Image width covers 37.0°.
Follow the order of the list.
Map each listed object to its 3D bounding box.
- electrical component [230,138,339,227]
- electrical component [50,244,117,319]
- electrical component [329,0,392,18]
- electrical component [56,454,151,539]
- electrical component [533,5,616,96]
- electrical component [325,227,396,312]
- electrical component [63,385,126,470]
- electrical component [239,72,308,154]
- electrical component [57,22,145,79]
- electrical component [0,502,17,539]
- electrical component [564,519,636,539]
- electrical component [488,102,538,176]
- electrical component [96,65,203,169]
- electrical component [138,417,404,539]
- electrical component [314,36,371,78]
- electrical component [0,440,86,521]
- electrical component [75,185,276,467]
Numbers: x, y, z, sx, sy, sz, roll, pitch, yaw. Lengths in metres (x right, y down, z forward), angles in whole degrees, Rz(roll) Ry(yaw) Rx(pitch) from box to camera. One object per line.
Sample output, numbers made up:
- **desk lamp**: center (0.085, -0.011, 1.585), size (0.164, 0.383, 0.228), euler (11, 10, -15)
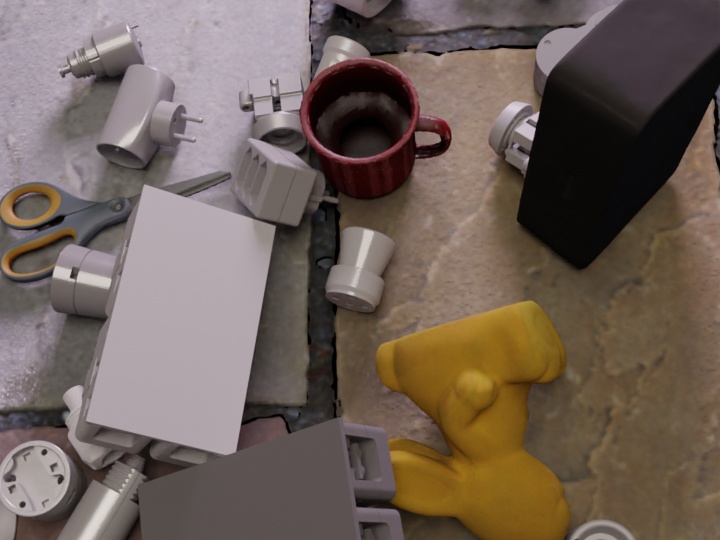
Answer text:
- **electrical component**: center (-0.054, -0.066, 0.863), size (0.066, 0.077, 0.047), euler (43, 116, 56)
- **electrical component**: center (-0.212, 0.011, 0.853), size (0.047, 0.055, 0.055), euler (11, 71, 5)
- **electrical component**: center (0.016, -0.265, 0.909), size (0.060, 0.108, 0.108), euler (34, 76, 10)
- **electrical component**: center (-0.183, 0.174, 0.794), size (0.043, 0.043, 0.081), euler (26, 74, 14)
- **electrical component**: center (0.209, -0.191, 0.878), size (0.138, 0.073, 0.052), euler (-23, 69, -3)
- **electrical component**: center (0.000, 0.000, 0.841), size (0.045, 0.045, 0.055), euler (14, 72, 10)
- **electrical component**: center (-0.203, 0.116, 0.817), size (0.043, 0.043, 0.062), euler (-37, 70, -9)
- **electrical component**: center (-0.067, -0.129, 0.896), size (0.066, 0.048, 0.055), euler (-8, 62, 2)
- **electrical component**: center (-0.224, -0.186, 0.934), size (0.078, 0.040, 0.040), euler (-22, 69, -3)
- **electrical component**: center (-0.301, 0.180, 0.776), size (0.064, 0.099, 0.099), euler (-7, 69, 9)
- **electrical component**: center (0.167, 0.201, 0.749), size (0.055, 0.047, 0.055), euler (-2, 70, 5)
- **electrical component**: center (0.138, -0.104, 0.865), size (0.055, 0.048, 0.066), euler (35, 50, 20)
- **electrical component**: center (-0.172, -0.125, 0.905), size (0.079, 0.043, 0.077), euler (13, 71, 10)
- **electrical component**: center (-0.061, 0.178, 0.731), size (0.186, 0.060, 0.105), euler (-23, 65, 31)
- **electrical component**: center (-0.018, -0.168, 0.910), size (0.040, 0.040, 0.046), euler (20, 79, 12)
- **electrical component**: center (-0.235, 0.159, 0.802), size (0.055, 0.047, 0.055), euler (-2, 69, 4)
- **electrical component**: center (-0.136, 0.044, 0.799), size (0.105, 0.060, 0.186), euler (17, 61, -18)
